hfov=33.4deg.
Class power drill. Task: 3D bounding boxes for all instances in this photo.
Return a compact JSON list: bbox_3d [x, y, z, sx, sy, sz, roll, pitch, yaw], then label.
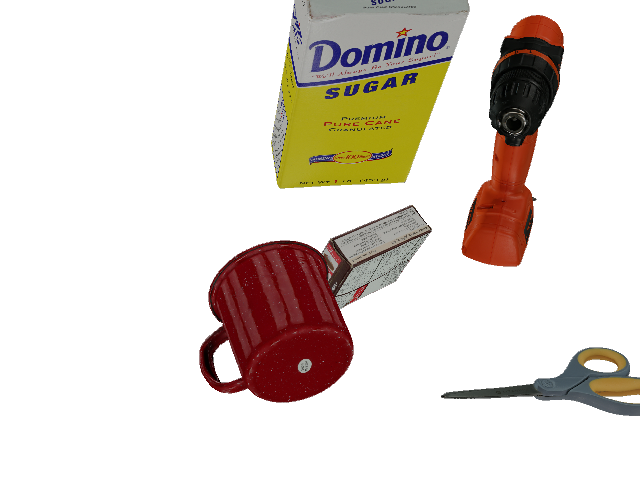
[{"bbox_3d":[0.160,-0.074,0.883,0.057,0.188,0.184,14,34,11],"label":"power drill"}]

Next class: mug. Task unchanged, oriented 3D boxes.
[{"bbox_3d":[-0.036,0.067,0.765,0.117,0.081,0.093,-31,-43,7],"label":"mug"}]

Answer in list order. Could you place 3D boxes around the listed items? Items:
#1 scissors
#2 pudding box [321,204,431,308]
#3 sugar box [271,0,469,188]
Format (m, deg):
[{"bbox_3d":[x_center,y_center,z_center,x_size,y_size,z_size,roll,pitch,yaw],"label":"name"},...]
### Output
[{"bbox_3d":[0.200,0.119,0.934,0.201,0.016,0.096,6,28,-4],"label":"scissors"},{"bbox_3d":[0.043,0.020,1.029,0.113,0.039,0.090,-25,-24,-38],"label":"pudding box"},{"bbox_3d":[0.024,-0.096,0.660,0.093,0.048,0.176,-4,-26,-10],"label":"sugar box"}]
